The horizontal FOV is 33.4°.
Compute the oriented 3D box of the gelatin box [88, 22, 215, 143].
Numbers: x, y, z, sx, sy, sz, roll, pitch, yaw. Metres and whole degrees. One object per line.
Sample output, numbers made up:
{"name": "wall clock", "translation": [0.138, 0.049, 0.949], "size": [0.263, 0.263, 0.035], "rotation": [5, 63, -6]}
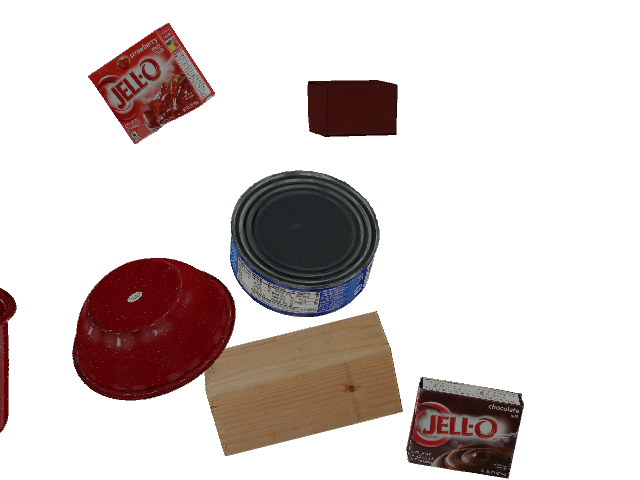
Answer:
{"name": "gelatin box", "translation": [-0.148, -0.135, 0.926], "size": [0.089, 0.073, 0.030], "rotation": [-24, 16, 32]}

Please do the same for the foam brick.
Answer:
{"name": "foam brick", "translation": [0.032, -0.131, 1.060], "size": [0.078, 0.051, 0.053], "rotation": [-3, 14, -20]}

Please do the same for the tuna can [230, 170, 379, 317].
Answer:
{"name": "tuna can", "translation": [-0.010, 0.002, 0.623], "size": [0.086, 0.086, 0.034], "rotation": [0, -38, -7]}

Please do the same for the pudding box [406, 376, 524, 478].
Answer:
{"name": "pudding box", "translation": [0.155, 0.201, 1.151], "size": [0.113, 0.090, 0.039], "rotation": [8, 21, 1]}

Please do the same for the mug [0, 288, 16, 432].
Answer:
{"name": "mug", "translation": [-0.238, 0.079, 0.634], "size": [0.093, 0.081, 0.117], "rotation": [19, 24, 36]}

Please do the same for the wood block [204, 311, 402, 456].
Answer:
{"name": "wood block", "translation": [-0.021, 0.162, 1.210], "size": [0.206, 0.091, 0.090], "rotation": [-13, 26, -2]}

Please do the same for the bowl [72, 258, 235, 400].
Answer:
{"name": "bowl", "translation": [-0.163, 0.068, 0.990], "size": [0.162, 0.162, 0.055], "rotation": [0, -44, 19]}
